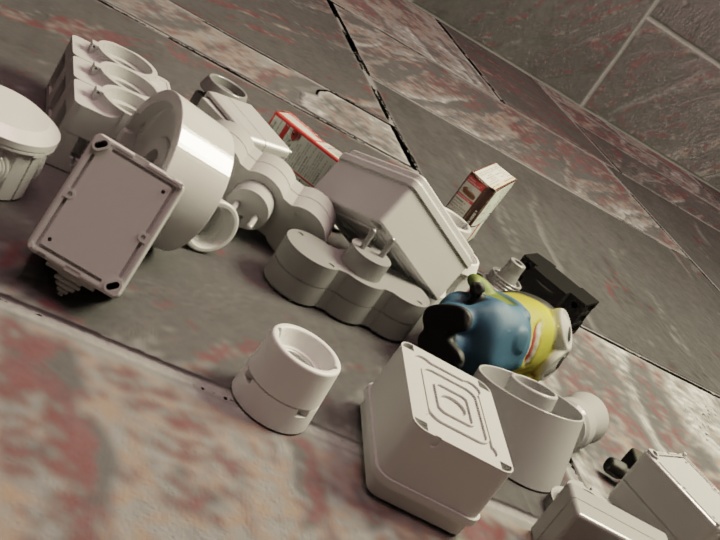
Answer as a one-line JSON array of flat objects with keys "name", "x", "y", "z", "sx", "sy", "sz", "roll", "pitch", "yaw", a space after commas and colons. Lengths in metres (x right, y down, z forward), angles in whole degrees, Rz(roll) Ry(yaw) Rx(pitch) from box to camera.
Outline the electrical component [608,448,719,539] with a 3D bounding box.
[{"name": "electrical component", "x": 0.246, "y": 0.191, "z": 0.820, "sx": 0.062, "sy": 0.061, "sz": 0.096, "roll": 13, "pitch": 28, "yaw": -44}]

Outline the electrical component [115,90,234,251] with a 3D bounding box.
[{"name": "electrical component", "x": -0.133, "y": -0.065, "z": 0.759, "sx": 0.060, "sy": 0.108, "sz": 0.108, "roll": 28, "pitch": 20, "yaw": -35}]

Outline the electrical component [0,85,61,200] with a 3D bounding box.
[{"name": "electrical component", "x": -0.245, "y": -0.088, "z": 0.711, "sx": 0.080, "sy": 0.051, "sz": 0.080, "roll": 30, "pitch": 20, "yaw": -12}]

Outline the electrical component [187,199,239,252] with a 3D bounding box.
[{"name": "electrical component", "x": -0.126, "y": -0.048, "z": 0.825, "sx": 0.044, "sy": 0.044, "sz": 0.065, "roll": 17, "pitch": 21, "yaw": -40}]

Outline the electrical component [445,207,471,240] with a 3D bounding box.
[{"name": "electrical component", "x": 0.082, "y": -0.036, "z": 1.114, "sx": 0.055, "sy": 0.047, "sz": 0.055, "roll": 30, "pitch": 20, "yaw": -12}]

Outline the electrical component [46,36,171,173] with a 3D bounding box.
[{"name": "electrical component", "x": -0.197, "y": -0.125, "z": 0.858, "sx": 0.089, "sy": 0.061, "sz": 0.150, "roll": 24, "pitch": 22, "yaw": -27}]

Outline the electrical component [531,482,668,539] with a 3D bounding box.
[{"name": "electrical component", "x": 0.163, "y": 0.194, "z": 0.705, "sx": 0.083, "sy": 0.047, "sz": 0.075, "roll": 29, "pitch": 21, "yaw": -11}]

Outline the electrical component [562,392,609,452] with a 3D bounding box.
[{"name": "electrical component", "x": 0.176, "y": 0.126, "z": 0.888, "sx": 0.045, "sy": 0.045, "sz": 0.055, "roll": 43, "pitch": 21, "yaw": 23}]

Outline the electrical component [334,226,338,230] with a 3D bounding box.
[{"name": "electrical component", "x": -0.022, "y": -0.074, "z": 1.024, "sx": 0.078, "sy": 0.058, "sz": 0.057, "roll": 13, "pitch": 26, "yaw": -48}]

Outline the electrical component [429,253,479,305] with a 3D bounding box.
[{"name": "electrical component", "x": 0.073, "y": 0.002, "z": 0.997, "sx": 0.078, "sy": 0.057, "sz": 0.058, "roll": 11, "pitch": 29, "yaw": -48}]

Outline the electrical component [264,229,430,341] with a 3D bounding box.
[{"name": "electrical component", "x": 0.000, "y": 0.000, "z": 0.859, "sx": 0.138, "sy": 0.073, "sz": 0.052, "roll": 23, "pitch": 22, "yaw": -28}]

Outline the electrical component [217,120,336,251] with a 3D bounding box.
[{"name": "electrical component", "x": -0.086, "y": -0.057, "z": 0.873, "sx": 0.138, "sy": 0.052, "sz": 0.073, "roll": 39, "pitch": 32, "yaw": -9}]

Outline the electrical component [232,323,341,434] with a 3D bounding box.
[{"name": "electrical component", "x": -0.045, "y": 0.067, "z": 0.672, "sx": 0.055, "sy": 0.047, "sz": 0.055, "roll": 30, "pitch": 20, "yaw": -12}]

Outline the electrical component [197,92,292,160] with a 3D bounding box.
[{"name": "electrical component", "x": -0.112, "y": -0.104, "z": 0.945, "sx": 0.061, "sy": 0.061, "sz": 0.096, "roll": 13, "pitch": 28, "yaw": -46}]

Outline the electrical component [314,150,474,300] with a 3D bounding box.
[{"name": "electrical component", "x": 0.028, "y": -0.039, "z": 0.927, "sx": 0.109, "sy": 0.056, "sz": 0.108, "roll": 27, "pitch": -19, "yaw": 49}]

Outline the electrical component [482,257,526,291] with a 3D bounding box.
[{"name": "electrical component", "x": 0.138, "y": 0.017, "z": 1.057, "sx": 0.043, "sy": 0.062, "sz": 0.043, "roll": 30, "pitch": 20, "yaw": -12}]

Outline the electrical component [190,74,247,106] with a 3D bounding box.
[{"name": "electrical component", "x": -0.139, "y": -0.152, "z": 1.024, "sx": 0.066, "sy": 0.055, "sz": 0.048, "roll": 41, "pitch": 21, "yaw": 20}]

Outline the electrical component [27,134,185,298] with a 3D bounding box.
[{"name": "electrical component", "x": -0.159, "y": -0.026, "z": 0.661, "sx": 0.062, "sy": 0.096, "sz": 0.061, "roll": 32, "pitch": -8, "yaw": -9}]

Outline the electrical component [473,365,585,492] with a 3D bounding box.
[{"name": "electrical component", "x": 0.122, "y": 0.117, "z": 0.830, "sx": 0.099, "sy": 0.064, "sz": 0.099, "roll": 24, "pitch": 9, "yaw": -4}]

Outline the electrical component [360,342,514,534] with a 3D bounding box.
[{"name": "electrical component", "x": 0.046, "y": 0.108, "z": 0.703, "sx": 0.078, "sy": 0.057, "sz": 0.113, "roll": 29, "pitch": 20, "yaw": -15}]
